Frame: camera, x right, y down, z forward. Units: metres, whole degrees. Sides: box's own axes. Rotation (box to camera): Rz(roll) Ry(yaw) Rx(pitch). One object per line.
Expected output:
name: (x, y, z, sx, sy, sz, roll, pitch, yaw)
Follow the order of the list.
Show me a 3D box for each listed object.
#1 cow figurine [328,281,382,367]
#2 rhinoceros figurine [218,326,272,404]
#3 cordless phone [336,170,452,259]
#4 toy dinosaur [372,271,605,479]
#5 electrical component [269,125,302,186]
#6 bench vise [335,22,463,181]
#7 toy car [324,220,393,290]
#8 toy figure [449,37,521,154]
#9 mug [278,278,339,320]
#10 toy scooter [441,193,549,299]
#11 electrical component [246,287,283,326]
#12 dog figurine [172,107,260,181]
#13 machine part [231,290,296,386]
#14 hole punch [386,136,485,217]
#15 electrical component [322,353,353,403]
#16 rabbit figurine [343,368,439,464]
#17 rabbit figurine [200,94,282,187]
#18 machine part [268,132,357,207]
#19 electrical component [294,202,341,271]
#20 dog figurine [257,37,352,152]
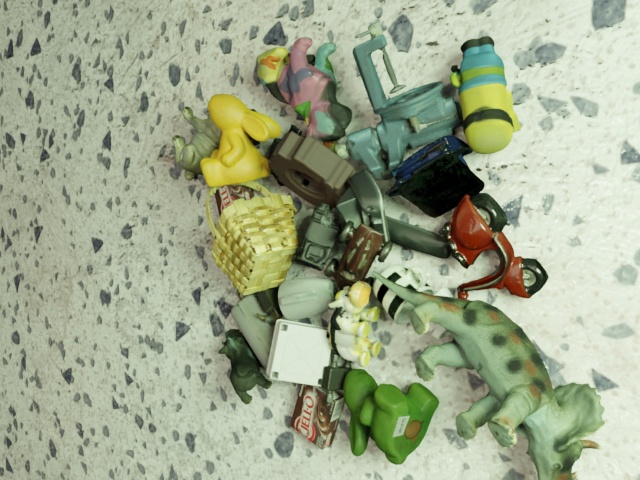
cow figurine: (0.054, 0.140, 0.962, 0.098, 0.068, 0.167, 14, 123, 34)
rhinoceros figurine: (-0.165, 0.254, 1.124, 0.073, 0.112, 0.190, -40, 26, 3)
cordless phone: (0.130, -0.029, 0.899, 0.184, 0.146, 0.089, 20, 58, 27)
toy dinosaur: (0.254, 0.173, 0.790, 0.405, 0.192, 0.131, 61, 150, 25)
electrical component: (-0.065, -0.175, 1.092, 0.075, 0.047, 0.119, 41, 113, 29)
bench vise: (0.109, -0.231, 0.895, 0.224, 0.129, 0.240, -13, 110, 29)
toy car: (0.063, 0.038, 0.931, 0.089, 0.053, 0.202, 31, 151, 7)
toy figure: (0.250, -0.221, 0.830, 0.082, 0.089, 0.180, -7, 89, 42)
mug: (-0.022, 0.106, 1.034, 0.107, 0.109, 0.081, -14, 76, 23)
toy scooter: (0.250, 0.026, 0.839, 0.135, 0.075, 0.184, -37, 80, 28)
electrical component: (-0.104, 0.124, 1.106, 0.045, 0.078, 0.102, -47, 64, 25)
dog figurine: (-0.211, -0.201, 1.159, 0.191, 0.121, 0.172, 15, 103, 33)
machine part: (-0.114, 0.199, 1.117, 0.243, 0.079, 0.079, 52, 119, 24)
hole punch: (0.185, -0.114, 0.861, 0.142, 0.115, 0.092, -30, 46, 34)
electrical component: (0.035, 0.260, 1.013, 0.021, 0.063, 0.094, 3, 82, 51)
rabbit figurine: (0.107, 0.300, 0.952, 0.170, 0.121, 0.159, 28, 115, 52)
rabbit figurine: (-0.164, -0.200, 1.047, 0.163, 0.122, 0.173, -6, 105, 20)
machine part: (-0.014, -0.119, 0.977, 0.180, 0.179, 0.056, 23, 72, 35)
electrical component: (-0.002, -0.003, 0.996, 0.058, 0.134, 0.115, 23, 82, -2)
dog figurine: (-0.028, -0.263, 1.030, 0.192, 0.108, 0.219, -7, 89, 36)
